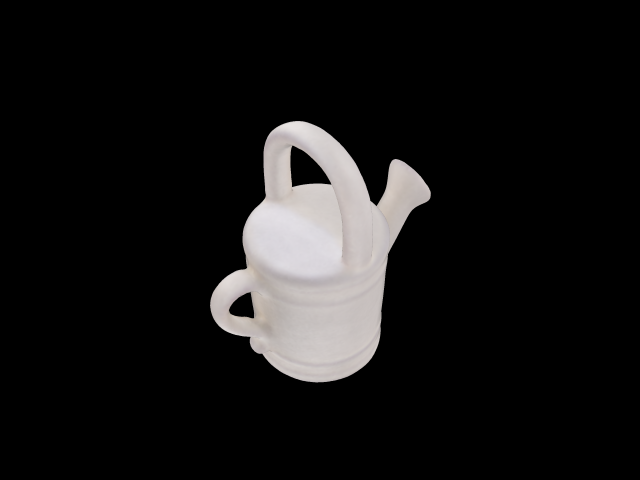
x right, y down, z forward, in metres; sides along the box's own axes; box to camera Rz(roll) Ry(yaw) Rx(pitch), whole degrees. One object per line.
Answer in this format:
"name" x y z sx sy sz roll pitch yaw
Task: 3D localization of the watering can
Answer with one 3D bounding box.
"watering can" 0.002 0.000 0.401 0.100 0.194 0.173 22 49 21
